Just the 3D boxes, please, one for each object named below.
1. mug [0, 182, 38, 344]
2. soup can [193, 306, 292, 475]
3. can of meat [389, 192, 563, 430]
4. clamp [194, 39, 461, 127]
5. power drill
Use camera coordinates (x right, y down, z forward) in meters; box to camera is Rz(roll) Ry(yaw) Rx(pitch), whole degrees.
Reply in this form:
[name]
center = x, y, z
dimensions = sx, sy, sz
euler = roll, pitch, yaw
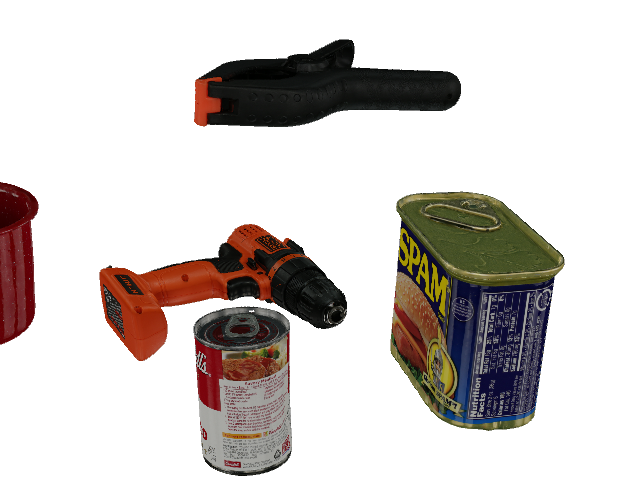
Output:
[mug]
center = -0.232, 0.019, 0.661
dimensions = 0.117, 0.081, 0.093
euler = -16, 31, -36
[soup can]
center = -0.054, 0.107, 0.762
dimensions = 0.068, 0.102, 0.068
euler = -1, 20, 0
[can of meat]
center = 0.072, 0.033, 0.524
dimensions = 0.057, 0.084, 0.102
euler = -3, 24, -14
[clamp]
center = -0.010, -0.102, 0.681
dimensions = 0.171, 0.039, 0.120
euler = -7, 19, -29
[power drill]
center = -0.090, 0.050, 0.957
dimensions = 0.187, 0.057, 0.185
euler = -14, 25, -26
